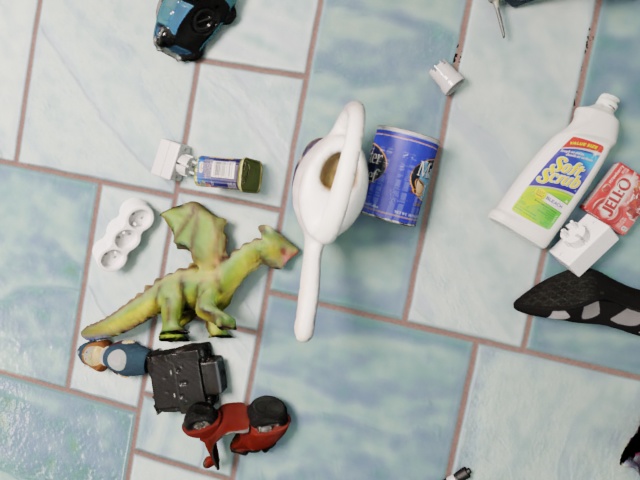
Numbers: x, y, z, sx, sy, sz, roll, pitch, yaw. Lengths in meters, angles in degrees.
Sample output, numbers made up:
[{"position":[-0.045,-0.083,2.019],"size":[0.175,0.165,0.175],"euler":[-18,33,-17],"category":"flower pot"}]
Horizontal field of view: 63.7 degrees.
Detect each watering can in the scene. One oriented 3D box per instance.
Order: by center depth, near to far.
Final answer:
[{"position":[0.002,-0.040,0.788],"size":[0.104,0.226,0.346],"euler":[14,95,-9],"category":"watering can"}]

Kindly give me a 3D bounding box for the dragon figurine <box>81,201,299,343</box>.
[{"position":[-0.239,0.054,0.910],"size":[0.410,0.121,0.246],"euler":[-4,74,11],"category":"dragon figurine"}]

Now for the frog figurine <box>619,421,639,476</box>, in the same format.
[{"position":[0.553,0.332,0.755],"size":[0.160,0.121,0.139],"euler":[25,78,19],"category":"frog figurine"}]
